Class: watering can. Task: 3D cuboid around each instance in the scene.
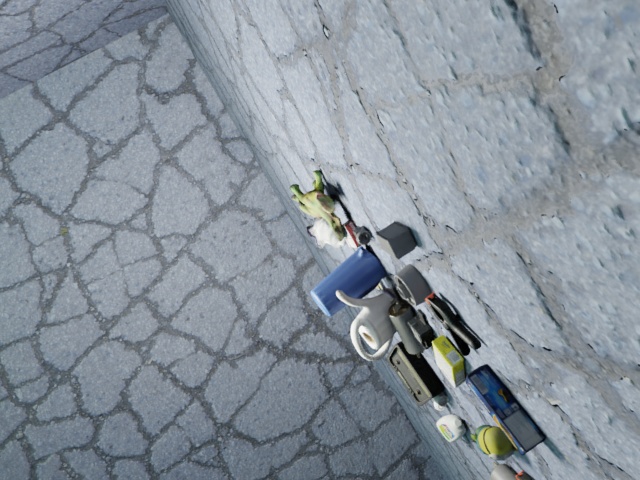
[{"bbox_3d":[0.178,0.242,1.691,0.104,0.227,0.341,16,138,48],"label":"watering can"}]

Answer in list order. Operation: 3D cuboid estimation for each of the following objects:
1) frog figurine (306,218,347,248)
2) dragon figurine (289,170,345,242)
[{"bbox_3d":[0.048,-0.033,2.009,0.159,0.124,0.136,-6,111,42],"label":"frog figurine"},{"bbox_3d":[0.005,-0.091,1.799,0.246,0.122,0.404,59,174,19],"label":"dragon figurine"}]
